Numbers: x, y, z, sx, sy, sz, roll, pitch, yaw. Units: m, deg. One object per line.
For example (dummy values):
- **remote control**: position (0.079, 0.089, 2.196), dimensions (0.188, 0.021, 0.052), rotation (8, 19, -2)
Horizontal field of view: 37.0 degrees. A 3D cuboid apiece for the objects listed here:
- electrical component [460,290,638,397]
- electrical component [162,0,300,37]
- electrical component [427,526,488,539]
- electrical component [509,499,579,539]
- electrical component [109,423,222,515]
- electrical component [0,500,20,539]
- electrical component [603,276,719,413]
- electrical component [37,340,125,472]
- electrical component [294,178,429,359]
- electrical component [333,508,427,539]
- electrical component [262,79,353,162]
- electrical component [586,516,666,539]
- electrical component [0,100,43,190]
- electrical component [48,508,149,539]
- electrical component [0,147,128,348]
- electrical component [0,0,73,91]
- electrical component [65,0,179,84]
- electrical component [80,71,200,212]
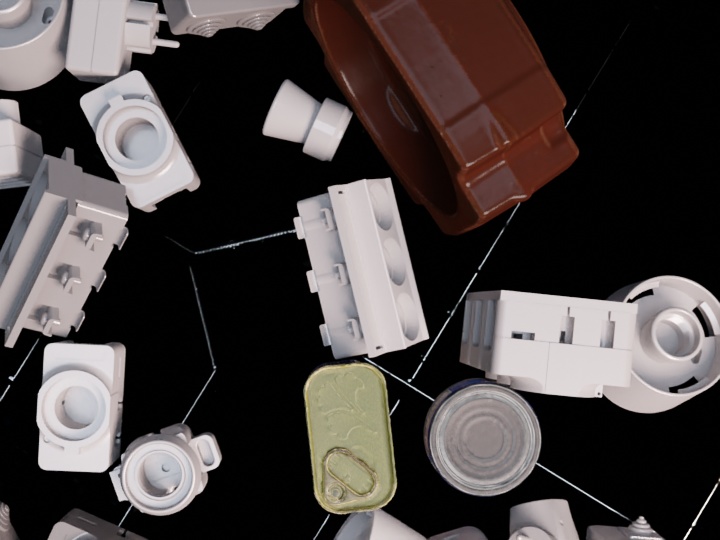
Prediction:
- **electrical component**: position (0.125, 0.050, 0.749), dimensions (0.089, 0.150, 0.061), rotation (6, 88, -2)
- **electrical component**: position (-0.102, -0.221, 0.779), dimensions (0.100, 0.048, 0.099), rotation (-15, 90, -29)
- **electrical component**: position (0.081, 0.244, 0.789), dimensions (0.054, 0.059, 0.095), rotation (-16, 90, -3)
- **electrical component**: position (0.129, 0.205, 0.773), dimensions (0.043, 0.079, 0.077), rotation (-17, 65, 23)
- **electrical component**: position (-0.143, 0.145, 0.782), dimensions (0.078, 0.057, 0.058), rotation (-20, 90, -3)
- **electrical component**: position (-0.292, 0.214, 0.778), dimensions (0.100, 0.048, 0.099), rotation (-28, 90, -3)
- **electrical component**: position (0.225, 0.055, 0.808), dimensions (0.099, 0.064, 0.099), rotation (2, 76, -8)
- **electrical component**: position (-0.202, 0.098, 0.780), dimensions (0.050, 0.056, 0.089), rotation (3, 89, -3)
- **electrical component**: position (0.000, 0.000, 0.784), dimensions (0.063, 0.079, 0.121), rotation (-14, 90, 26)
- **electrical component**: position (0.010, 0.227, 0.765), dimensions (0.060, 0.108, 0.108), rotation (28, 88, -8)
- **electrical component**: position (-0.039, -0.110, 0.796), dimensions (0.055, 0.045, 0.045), rotation (24, 88, -2)
- **electrical component**: position (0.194, 0.229, 0.793), dimensions (0.061, 0.062, 0.096), rotation (5, 89, -3)
- **electrical component**: position (-0.261, -0.100, 0.767), dimensions (0.047, 0.083, 0.075), rotation (-7, 89, -3)
- **electrical component**: position (-0.184, 0.217, 0.779), dimensions (0.089, 0.056, 0.050), rotation (24, 88, -2)
- **electrical component**: position (-0.212, -0.012, 0.754), dimensions (0.063, 0.078, 0.121), rotation (17, 123, -28)
- **electrical component**: position (-0.258, -0.190, 0.790), dimensions (0.099, 0.064, 0.099), rotation (1, 75, -4)
- **electrical component**: position (-0.169, -0.179, 0.790), dimensions (0.076, 0.047, 0.083), rotation (7, 89, -3)
- **electrical component**: position (-0.160, -0.093, 0.785), dimensions (0.050, 0.056, 0.089), rotation (-27, 90, -3)
